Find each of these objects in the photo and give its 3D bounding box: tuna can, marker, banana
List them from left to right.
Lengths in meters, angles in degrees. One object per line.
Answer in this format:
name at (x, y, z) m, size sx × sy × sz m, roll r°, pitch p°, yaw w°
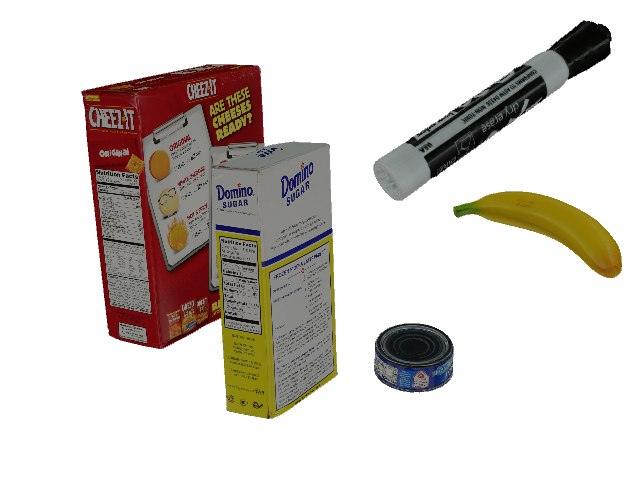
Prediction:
tuna can at (0.101, 0.125, 1.149) m, size 0.086 × 0.034 × 0.086 m, roll -1°, pitch 29°, yaw 0°
marker at (0.074, -0.056, 0.441) m, size 0.121 × 0.020 × 0.020 m, roll -35°, pitch 11°, yaw -16°
banana at (0.221, -0.011, 1.027) m, size 0.069 × 0.037 × 0.198 m, roll -39°, pitch 37°, yaw -24°

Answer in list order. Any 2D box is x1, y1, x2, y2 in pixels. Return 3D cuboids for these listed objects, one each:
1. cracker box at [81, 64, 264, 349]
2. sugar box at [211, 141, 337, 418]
cracker box at (-0.118, -0.035, 0.921) m, size 0.072 × 0.214 × 0.163 m, roll 7°, pitch 19°, yaw 32°
sugar box at (-0.030, 0.025, 0.741) m, size 0.048 × 0.176 × 0.093 m, roll 5°, pitch 17°, yaw 30°
